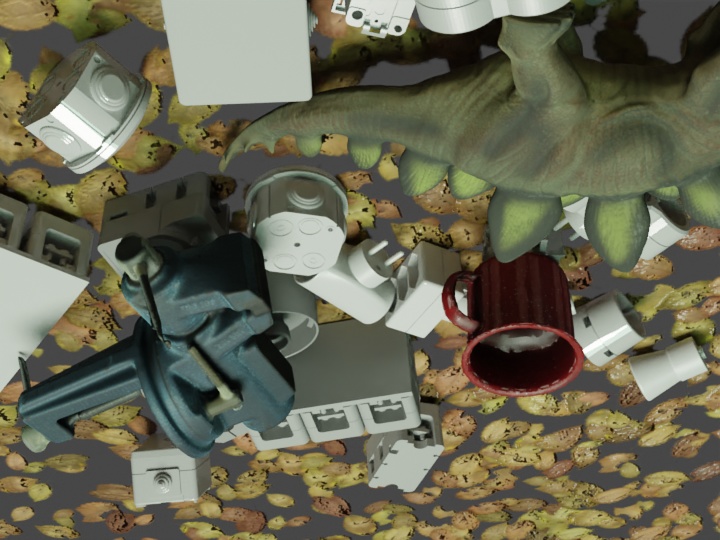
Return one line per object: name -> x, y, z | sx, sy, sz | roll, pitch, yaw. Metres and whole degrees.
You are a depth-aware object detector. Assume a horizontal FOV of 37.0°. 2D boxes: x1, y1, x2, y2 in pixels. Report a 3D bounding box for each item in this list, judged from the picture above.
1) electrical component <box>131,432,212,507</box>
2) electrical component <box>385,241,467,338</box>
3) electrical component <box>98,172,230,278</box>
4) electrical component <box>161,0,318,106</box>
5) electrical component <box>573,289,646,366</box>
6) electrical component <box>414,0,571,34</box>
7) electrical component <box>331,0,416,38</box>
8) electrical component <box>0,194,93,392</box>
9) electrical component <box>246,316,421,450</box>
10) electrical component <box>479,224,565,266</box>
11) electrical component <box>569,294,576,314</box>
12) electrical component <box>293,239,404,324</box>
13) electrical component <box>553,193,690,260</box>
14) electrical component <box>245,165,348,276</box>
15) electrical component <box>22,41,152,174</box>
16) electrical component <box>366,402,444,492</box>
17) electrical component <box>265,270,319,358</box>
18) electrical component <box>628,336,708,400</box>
electrical component -> -0.184, 0.192, 1.047 | 0.062, 0.061, 0.096 | -5, 178, 2
electrical component -> 0.069, 0.022, 0.908 | 0.077, 0.047, 0.065 | 19, 135, -22
electrical component -> -0.150, -0.029, 0.828 | 0.089, 0.055, 0.050 | -16, 137, 14
electrical component -> -0.077, -0.157, 0.694 | 0.100, 0.048, 0.099 | -2, 139, -1
electrical component -> 0.217, 0.049, 0.945 | 0.047, 0.055, 0.055 | -34, 130, 25
electrical component -> 0.092, -0.184, 0.591 | 0.138, 0.052, 0.073 | -11, 138, 11
electrical component -> 0.013, -0.181, 0.662 | 0.042, 0.063, 0.081 | 9, 137, -13
electrical component -> -0.305, 0.019, 0.868 | 0.105, 0.060, 0.186 | 24, 132, -28
electrical component -> -0.026, 0.101, 0.958 | 0.150, 0.089, 0.061 | -10, 138, 7
electrical component -> 0.131, -0.012, 0.878 | 0.064, 0.042, 0.081 | 0, 138, 1
electrical component -> 0.156, 0.038, 0.935 | 0.062, 0.043, 0.043 | -16, 137, 12
electrical component -> 0.000, 0.000, 0.880 | 0.079, 0.044, 0.077 | -34, 130, 30
electrical component -> 0.183, -0.048, 0.832 | 0.138, 0.052, 0.074 | 28, 130, -29
electrical component -> -0.049, -0.038, 0.829 | 0.080, 0.051, 0.080 | -2, 139, -2
electrical component -> -0.182, -0.109, 0.719 | 0.080, 0.080, 0.051 | -31, 127, 27
electrical component -> 0.043, 0.171, 1.068 | 0.050, 0.055, 0.089 | 11, 137, -16
electrical component -> -0.085, 0.036, 0.919 | 0.099, 0.064, 0.099 | -10, 150, -6
electrical component -> 0.290, 0.089, 1.005 | 0.065, 0.044, 0.044 | -27, 134, 17
